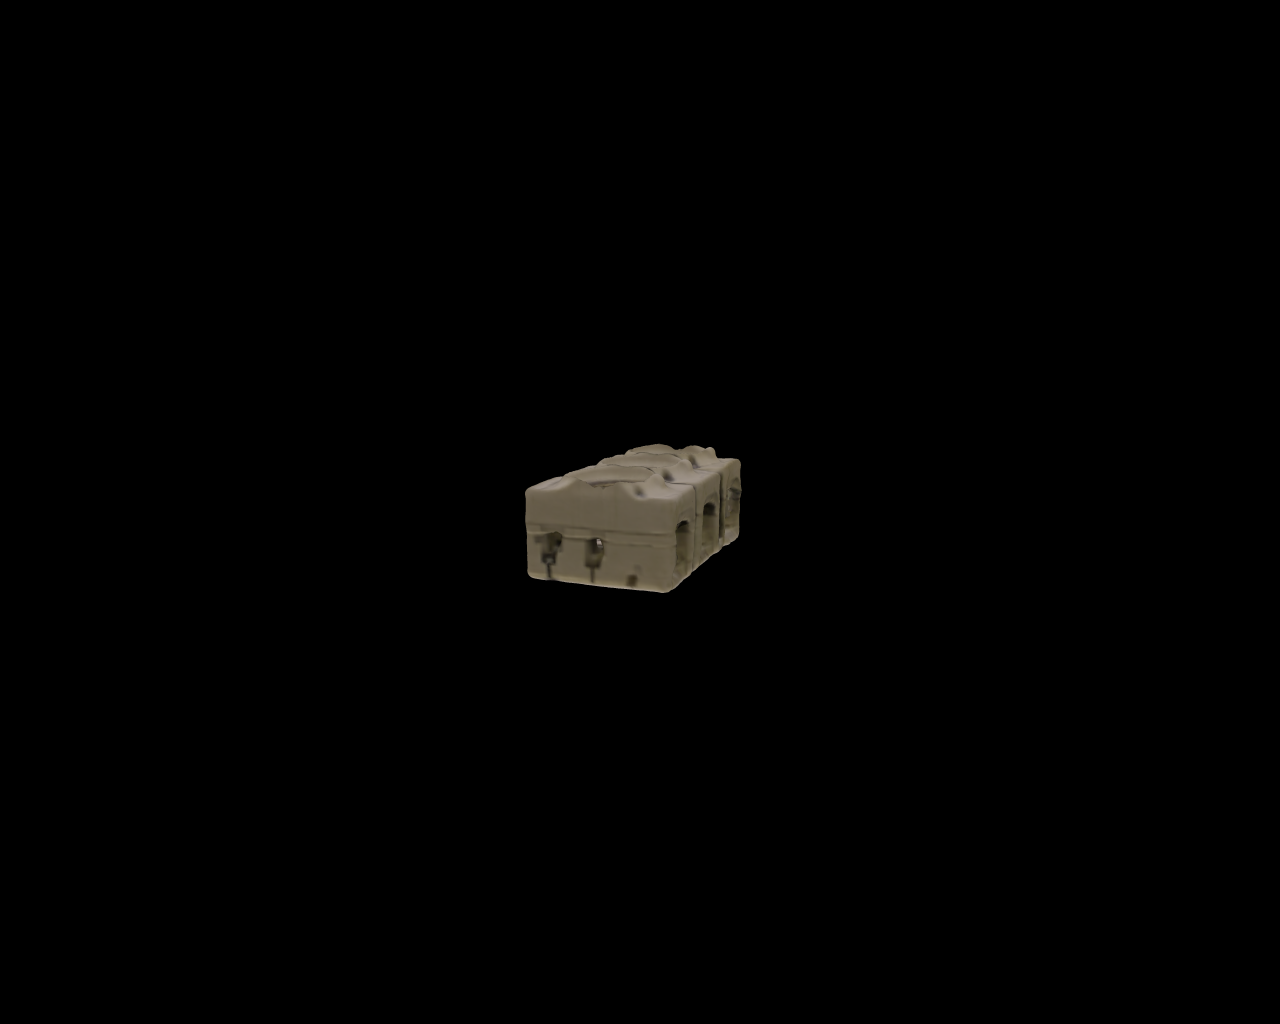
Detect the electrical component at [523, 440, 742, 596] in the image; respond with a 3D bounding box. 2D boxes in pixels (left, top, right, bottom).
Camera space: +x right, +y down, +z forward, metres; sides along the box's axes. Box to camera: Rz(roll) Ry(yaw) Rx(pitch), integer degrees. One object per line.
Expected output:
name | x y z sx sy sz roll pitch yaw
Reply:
electrical component | 0.001 -0.003 0.650 0.089 0.061 0.150 4 13 19
